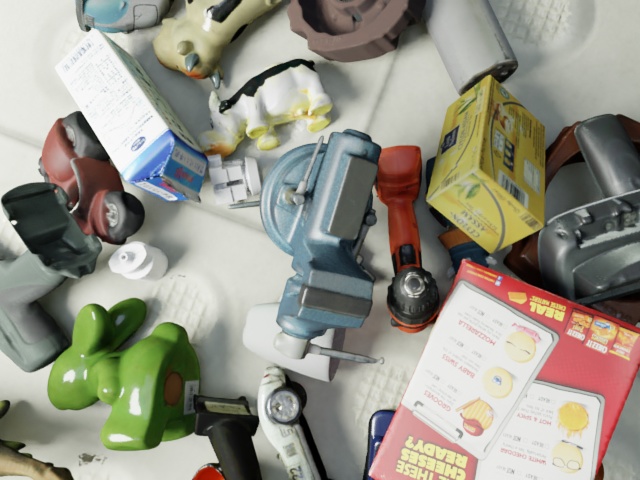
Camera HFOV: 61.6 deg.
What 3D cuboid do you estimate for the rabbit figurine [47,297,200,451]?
[{"bbox_3d":[-0.232,0.146,0.593,0.170,0.121,0.159,-1,89,18],"label":"rabbit figurine"}]

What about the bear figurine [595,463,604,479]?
[{"bbox_3d":[0.212,0.165,0.560,0.132,0.120,0.196,-17,79,5],"label":"bear figurine"}]

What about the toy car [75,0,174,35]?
[{"bbox_3d":[-0.233,-0.322,0.674,0.103,0.109,0.161,27,72,-16],"label":"toy car"}]

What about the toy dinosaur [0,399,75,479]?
[{"bbox_3d":[-0.464,0.218,0.552,0.472,0.198,0.105,6,83,4],"label":"toy dinosaur"}]

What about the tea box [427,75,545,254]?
[{"bbox_3d":[0.178,-0.083,0.563,0.098,0.068,0.170,38,46,-16],"label":"tea box"}]

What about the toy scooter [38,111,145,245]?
[{"bbox_3d":[-0.291,-0.055,0.644,0.135,0.075,0.184,-37,71,21],"label":"toy scooter"}]

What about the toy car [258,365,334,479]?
[{"bbox_3d":[-0.022,0.235,0.585,0.056,0.073,0.201,-22,81,-1],"label":"toy car"}]

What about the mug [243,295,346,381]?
[{"bbox_3d":[-0.028,0.095,0.605,0.107,0.080,0.109,8,84,11],"label":"mug"}]

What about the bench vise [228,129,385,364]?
[{"bbox_3d":[-0.011,-0.003,0.553,0.129,0.241,0.223,2,101,-21],"label":"bench vise"}]

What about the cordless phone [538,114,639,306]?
[{"bbox_3d":[0.273,-0.036,0.529,0.147,0.088,0.184,-16,70,2],"label":"cordless phone"}]

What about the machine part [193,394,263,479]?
[{"bbox_3d":[-0.088,0.215,0.560,0.039,0.084,0.139,-56,40,15],"label":"machine part"}]

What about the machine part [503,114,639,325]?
[{"bbox_3d":[0.319,-0.017,0.595,0.201,0.087,0.201,35,86,6],"label":"machine part"}]

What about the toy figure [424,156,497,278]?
[{"bbox_3d":[0.164,-0.025,0.620,0.058,0.064,0.154,-10,85,-38],"label":"toy figure"}]

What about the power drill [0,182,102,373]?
[{"bbox_3d":[-0.350,0.025,0.599,0.207,0.086,0.232,-38,88,25],"label":"power drill"}]

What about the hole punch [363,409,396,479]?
[{"bbox_3d":[0.103,0.251,0.571,0.142,0.092,0.115,5,86,1],"label":"hole punch"}]

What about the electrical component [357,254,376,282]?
[{"bbox_3d":[0.017,0.033,0.638,0.094,0.021,0.063,41,86,6],"label":"electrical component"}]

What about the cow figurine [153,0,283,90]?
[{"bbox_3d":[-0.121,-0.274,0.655,0.195,0.085,0.127,-32,69,15],"label":"cow figurine"}]

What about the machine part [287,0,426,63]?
[{"bbox_3d":[0.043,-0.298,0.636,0.180,0.056,0.179,-3,84,31],"label":"machine part"}]

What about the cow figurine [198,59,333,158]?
[{"bbox_3d":[-0.075,-0.162,0.649,0.167,0.068,0.098,-20,76,-3],"label":"cow figurine"}]

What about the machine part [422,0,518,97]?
[{"bbox_3d":[0.168,-0.263,0.644,0.079,0.079,0.243,-23,81,0],"label":"machine part"}]
